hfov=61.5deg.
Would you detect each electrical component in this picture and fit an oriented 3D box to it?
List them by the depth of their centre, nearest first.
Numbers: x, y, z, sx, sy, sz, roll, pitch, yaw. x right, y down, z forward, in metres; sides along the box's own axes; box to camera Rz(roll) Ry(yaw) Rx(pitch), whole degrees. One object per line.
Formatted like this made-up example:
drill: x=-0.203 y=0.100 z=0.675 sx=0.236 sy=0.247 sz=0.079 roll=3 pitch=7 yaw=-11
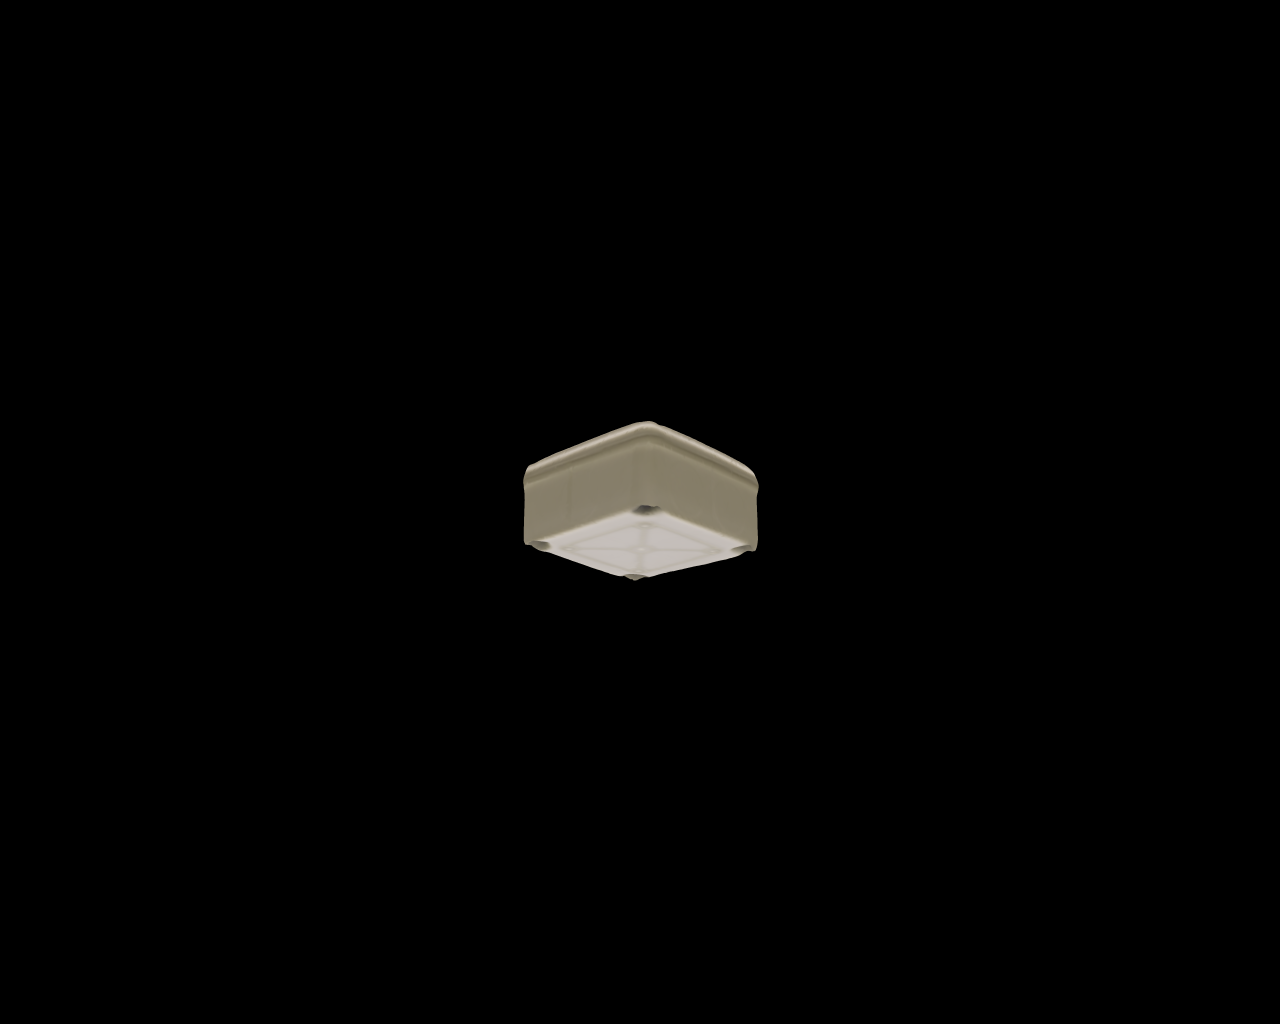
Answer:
electrical component: x=0.001 y=-0.003 z=0.650 sx=0.108 sy=0.056 sz=0.109 roll=-17 pitch=-27 yaw=38
